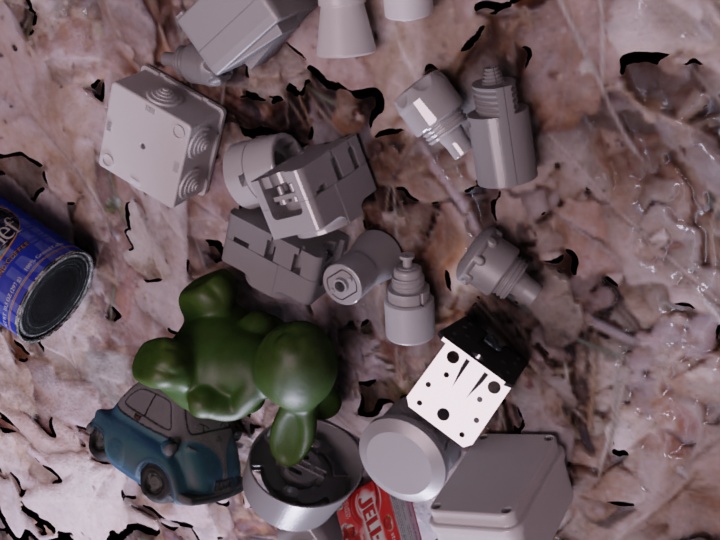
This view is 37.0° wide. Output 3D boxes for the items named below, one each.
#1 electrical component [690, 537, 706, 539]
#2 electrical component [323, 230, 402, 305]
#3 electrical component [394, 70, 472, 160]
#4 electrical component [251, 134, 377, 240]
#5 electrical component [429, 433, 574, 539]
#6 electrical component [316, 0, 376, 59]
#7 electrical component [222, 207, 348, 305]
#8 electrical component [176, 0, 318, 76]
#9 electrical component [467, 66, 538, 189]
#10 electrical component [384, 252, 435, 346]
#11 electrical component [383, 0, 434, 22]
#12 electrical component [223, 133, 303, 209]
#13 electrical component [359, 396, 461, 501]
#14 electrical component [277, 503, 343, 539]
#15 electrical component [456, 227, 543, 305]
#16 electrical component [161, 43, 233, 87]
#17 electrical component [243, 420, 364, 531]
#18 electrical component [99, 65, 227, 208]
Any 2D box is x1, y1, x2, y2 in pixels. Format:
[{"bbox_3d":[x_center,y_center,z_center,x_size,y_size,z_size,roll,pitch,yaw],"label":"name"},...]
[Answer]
[{"bbox_3d":[0.263,0.257,0.826,0.050,0.056,0.089,-32,95,38],"label":"electrical component"},{"bbox_3d":[0.000,0.000,0.850,0.044,0.065,0.044,14,120,25],"label":"electrical component"},{"bbox_3d":[0.057,-0.109,0.775,0.043,0.043,0.062,-34,94,38],"label":"electrical component"},{"bbox_3d":[-0.032,-0.060,0.824,0.050,0.089,0.055,-11,107,35],"label":"electrical component"},{"bbox_3d":[0.112,0.181,0.844,0.078,0.113,0.057,-5,114,33],"label":"electrical component"},{"bbox_3d":[-0.013,-0.189,0.779,0.044,0.044,0.065,6,112,29],"label":"electrical component"},{"bbox_3d":[-0.064,-0.015,0.892,0.089,0.050,0.055,27,125,17],"label":"electrical component"},{"bbox_3d":[-0.086,-0.188,0.810,0.096,0.062,0.061,-31,95,38],"label":"electrical component"},{"bbox_3d":[0.098,-0.102,0.753,0.043,0.043,0.081,1,114,31],"label":"electrical component"},{"bbox_3d":[0.039,0.023,0.854,0.040,0.040,0.078,10,118,27],"label":"electrical component"},{"bbox_3d":[0.032,-0.206,0.744,0.044,0.044,0.065,10,123,27],"label":"electrical component"},{"bbox_3d":[-0.075,-0.081,0.863,0.047,0.055,0.055,-12,107,32],"label":"electrical component"},{"bbox_3d":[0.044,0.150,0.909,0.080,0.051,0.080,14,120,25],"label":"electrical component"},{"bbox_3d":[-0.030,0.261,1.005,0.054,0.059,0.095,-30,96,38],"label":"electrical component"},{"bbox_3d":[0.106,0.002,0.801,0.062,0.048,0.048,35,127,3],"label":"electrical component"},{"bbox_3d":[-0.134,-0.167,0.868,0.061,0.035,0.035,12,119,28],"label":"electrical component"},{"bbox_3d":[-0.053,0.180,0.956,0.099,0.099,0.064,37,134,11],"label":"electrical component"},{"bbox_3d":[-0.169,-0.111,0.909,0.100,0.048,0.099,31,126,15],"label":"electrical component"}]
